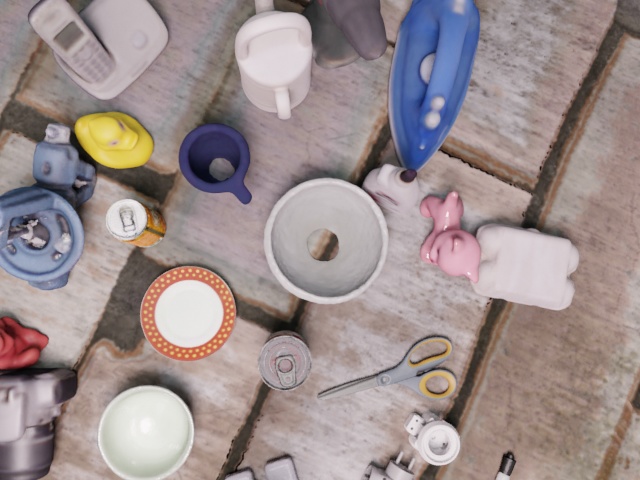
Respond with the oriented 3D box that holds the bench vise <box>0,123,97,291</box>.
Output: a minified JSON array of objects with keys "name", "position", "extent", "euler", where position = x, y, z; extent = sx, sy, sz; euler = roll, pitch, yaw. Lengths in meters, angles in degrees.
[{"name":"bench vise","position":[-0.358,-0.044,0.694],"extent":[0.121,0.219,0.207],"euler":[-9,86,-4]}]

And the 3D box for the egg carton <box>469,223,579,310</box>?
[{"name":"egg carton","position":[0.285,0.036,0.802],"extent":[0.150,0.069,0.107],"euler":[10,85,-2]}]

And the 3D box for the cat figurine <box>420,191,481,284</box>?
[{"name":"cat figurine","position":[0.180,-0.004,0.774],"extent":[0.067,0.117,0.128],"euler":[-1,85,-3]}]

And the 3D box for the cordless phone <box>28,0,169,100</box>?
[{"name":"cordless phone","position":[-0.282,-0.274,0.734],"extent":[0.094,0.185,0.148],"euler":[40,84,1]}]

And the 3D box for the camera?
[{"name":"camera","position":[-0.396,0.236,0.728],"extent":[0.143,0.100,0.137],"euler":[-1,85,-3]}]

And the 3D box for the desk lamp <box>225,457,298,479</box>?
[{"name":"desk lamp","position":[-0.057,0.399,0.679],"extent":[0.118,0.213,0.203],"euler":[-17,86,-4]}]

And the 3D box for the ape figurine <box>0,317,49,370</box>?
[{"name":"ape figurine","position":[-0.410,0.136,0.740],"extent":[0.076,0.092,0.078],"euler":[-25,87,-5]}]

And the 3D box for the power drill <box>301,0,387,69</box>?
[{"name":"power drill","position":[0.024,-0.307,0.744],"extent":[0.075,0.208,0.230],"euler":[-20,87,-4]}]

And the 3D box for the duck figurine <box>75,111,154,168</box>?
[{"name":"duck figurine","position":[-0.285,-0.143,0.773],"extent":[0.104,0.086,0.077],"euler":[20,84,-1]}]

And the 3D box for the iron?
[{"name":"iron","position":[0.160,-0.223,0.779],"extent":[0.118,0.141,0.258],"euler":[11,85,-2]}]

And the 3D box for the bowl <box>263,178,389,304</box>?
[{"name":"bowl","position":[0.007,0.003,0.785],"extent":[0.167,0.074,0.167],"euler":[0,85,-3]}]

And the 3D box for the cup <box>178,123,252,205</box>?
[{"name":"cup","position":[-0.129,-0.092,0.774],"extent":[0.092,0.095,0.118],"euler":[-39,88,-5]}]

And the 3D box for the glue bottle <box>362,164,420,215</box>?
[{"name":"glue bottle","position":[0.100,-0.072,0.747],"extent":[0.078,0.173,0.037],"euler":[27,84,-1]}]

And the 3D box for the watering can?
[{"name":"watering can","position":[-0.063,-0.249,0.741],"extent":[0.101,0.194,0.173],"euler":[-32,88,-5]}]
